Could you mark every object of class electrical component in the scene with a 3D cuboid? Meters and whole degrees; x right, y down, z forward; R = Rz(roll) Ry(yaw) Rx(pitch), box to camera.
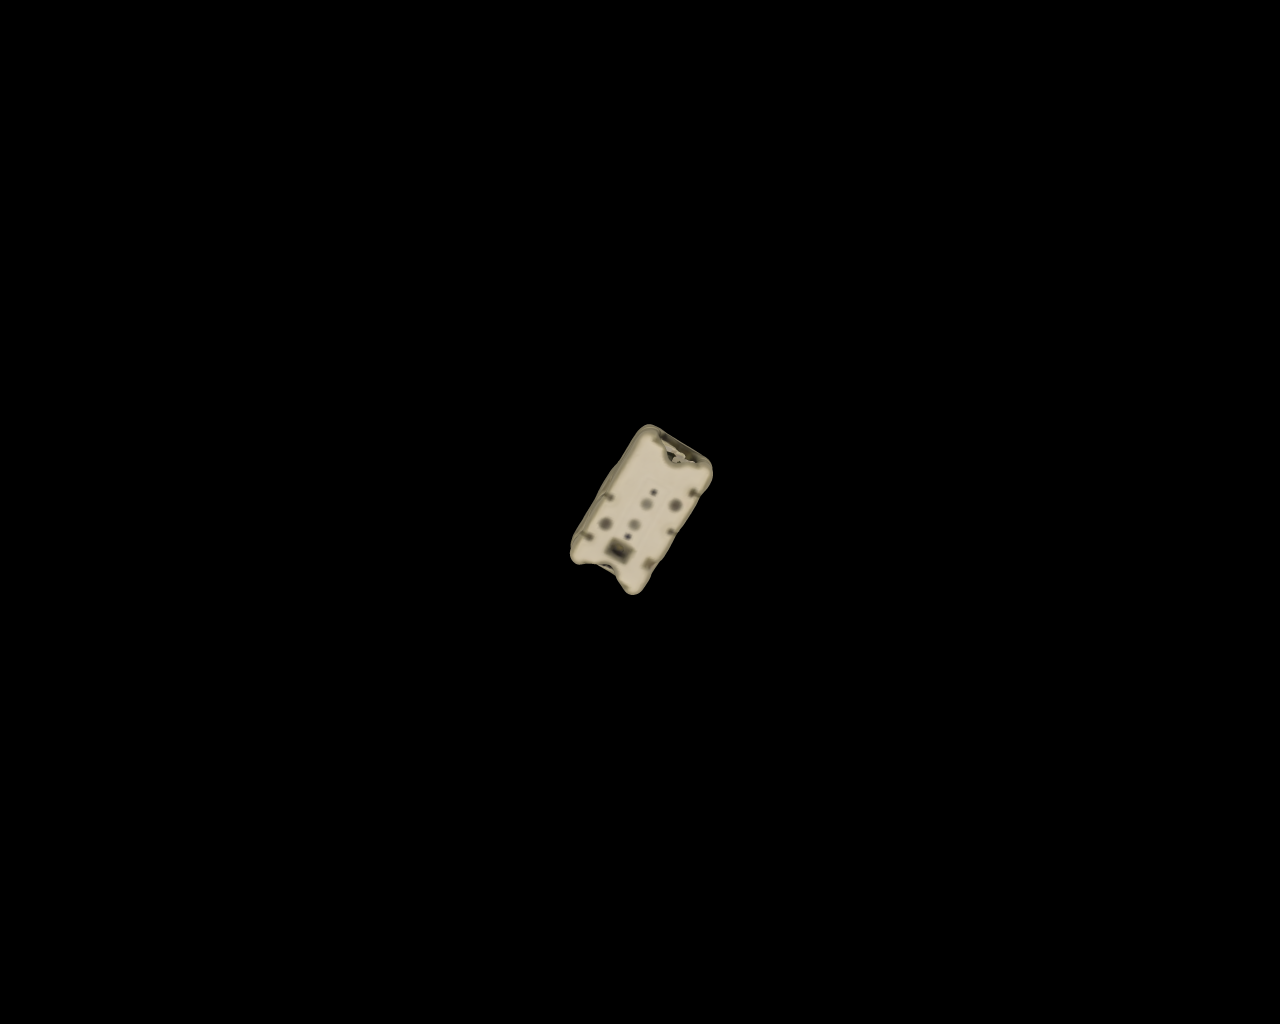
[{"bbox_3d":[0.001,-0.003,0.650,0.050,0.089,0.056,31,8,-5],"label":"electrical component"}]
